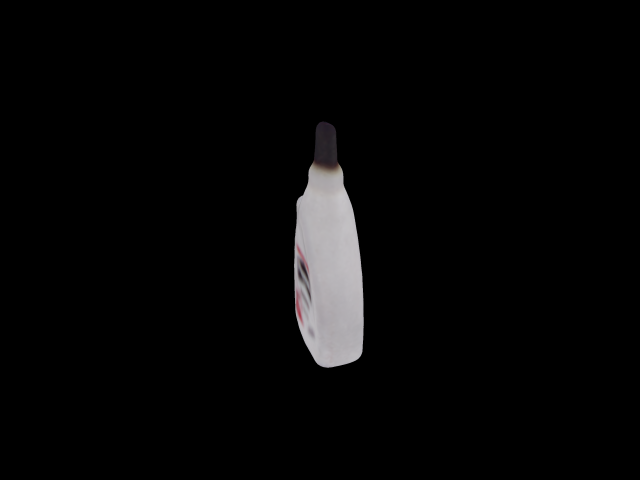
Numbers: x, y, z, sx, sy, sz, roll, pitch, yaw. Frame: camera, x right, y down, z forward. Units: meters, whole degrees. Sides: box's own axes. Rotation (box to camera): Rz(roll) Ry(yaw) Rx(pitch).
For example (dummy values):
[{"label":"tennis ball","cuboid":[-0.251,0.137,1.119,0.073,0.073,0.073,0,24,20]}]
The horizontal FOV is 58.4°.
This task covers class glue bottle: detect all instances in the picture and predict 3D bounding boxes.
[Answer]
[{"label":"glue bottle","cuboid":[0.004,0.001,0.400,0.037,0.173,0.078,-11,32,-18]}]
